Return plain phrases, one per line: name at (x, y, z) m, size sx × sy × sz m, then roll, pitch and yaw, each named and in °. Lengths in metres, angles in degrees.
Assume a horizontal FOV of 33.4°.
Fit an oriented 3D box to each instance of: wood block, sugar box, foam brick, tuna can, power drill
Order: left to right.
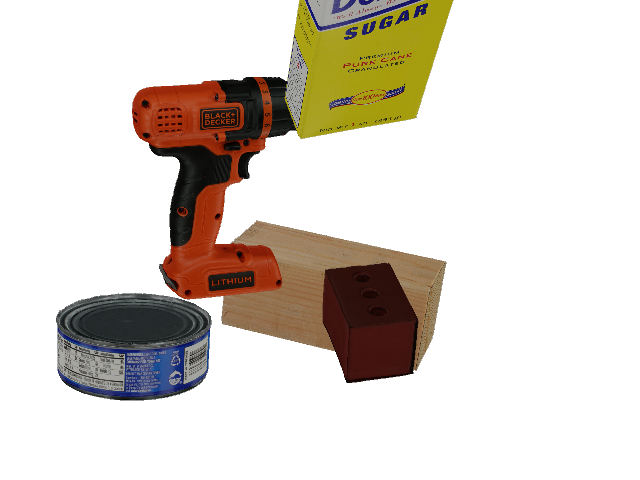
tuna can at (-0.105, 0.059, 0.600) m, size 0.086 × 0.034 × 0.086 m, roll 4°, pitch 15°, yaw -1°
power drill at (-0.069, -0.048, 0.922) m, size 0.184 × 0.188 × 0.057 m, roll -5°, pitch 21°, yaw -19°
wood block at (0.013, 0.054, 1.088) m, size 0.206 × 0.091 × 0.090 m, roll 13°, pitch 22°, yaw 13°
foam brick at (0.035, 0.059, 0.786) m, size 0.053 × 0.051 × 0.078 m, roll -6°, pitch 33°, yaw -12°
sugar box at (0.033, -0.141, 0.697) m, size 0.093 × 0.048 × 0.176 m, roll -12°, pitch -27°, yaw -14°
